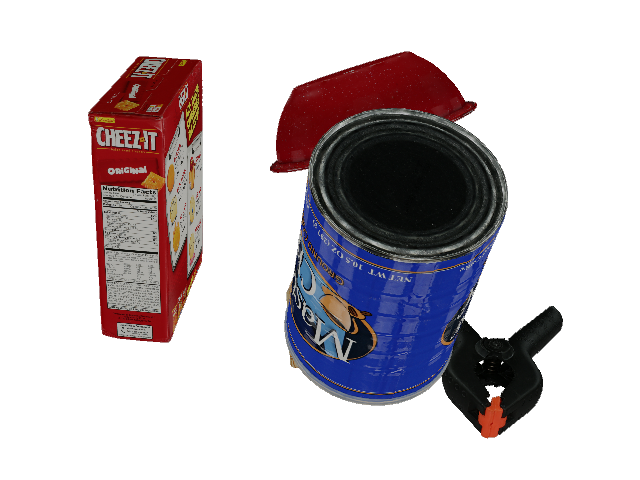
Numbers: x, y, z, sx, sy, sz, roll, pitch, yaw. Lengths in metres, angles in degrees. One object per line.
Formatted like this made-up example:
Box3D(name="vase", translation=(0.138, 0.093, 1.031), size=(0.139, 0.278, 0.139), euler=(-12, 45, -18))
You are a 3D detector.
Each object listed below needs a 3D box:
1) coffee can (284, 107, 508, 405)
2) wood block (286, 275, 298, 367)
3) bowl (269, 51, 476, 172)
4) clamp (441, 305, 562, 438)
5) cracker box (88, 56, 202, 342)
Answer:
Box3D(name="coffee can", translation=(0.037, 0.012, 0.590), size=(0.102, 0.103, 0.140), euler=(0, -38, -8))
Box3D(name="wood block", translation=(0.026, 0.053, 1.155), size=(0.091, 0.090, 0.206), euler=(1, 21, 8))
Box3D(name="bowl", translation=(0.031, -0.101, 0.796), size=(0.162, 0.055, 0.162), euler=(-18, 10, 3))
Box3D(name="clamp", translation=(0.149, 0.096, 0.866), size=(0.120, 0.039, 0.171), euler=(-2, 32, 1))
Box3D(name="cracker box", translation=(-0.154, -0.040, 0.966), size=(0.072, 0.214, 0.164), euler=(4, 26, 4))
